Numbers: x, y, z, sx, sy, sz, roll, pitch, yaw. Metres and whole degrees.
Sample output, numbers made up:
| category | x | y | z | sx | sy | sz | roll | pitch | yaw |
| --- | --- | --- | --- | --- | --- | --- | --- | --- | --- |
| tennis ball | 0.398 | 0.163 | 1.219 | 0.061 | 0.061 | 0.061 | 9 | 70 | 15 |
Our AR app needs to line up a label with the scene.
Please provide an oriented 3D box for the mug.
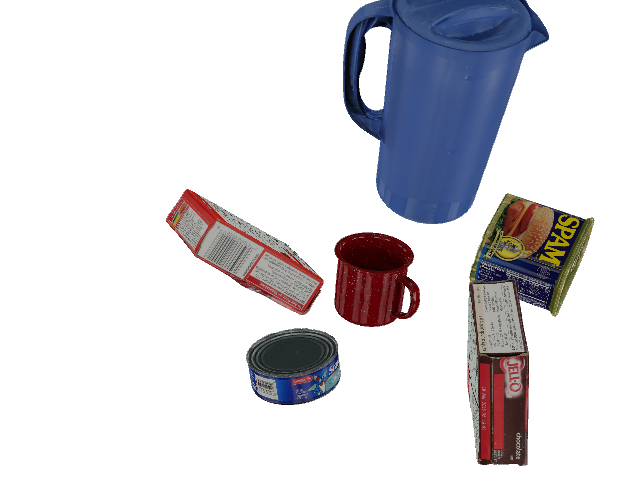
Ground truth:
| category | x | y | z | sx | sy | sz | roll | pitch | yaw |
| --- | --- | --- | --- | --- | --- | --- | --- | --- | --- |
| mug | 0.069 | 0.053 | 1.255 | 0.117 | 0.081 | 0.093 | 26 | 36 | 32 |

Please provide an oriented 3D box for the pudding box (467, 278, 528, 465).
| category | x | y | z | sx | sy | sz | roll | pitch | yaw |
| --- | --- | --- | --- | --- | --- | --- | --- | --- | --- |
| pudding box | 0.126 | 0.091 | 0.759 | 0.039 | 0.090 | 0.113 | -1 | 25 | 4 |

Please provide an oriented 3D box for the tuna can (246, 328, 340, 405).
| category | x | y | z | sx | sy | sz | roll | pitch | yaw |
| --- | --- | --- | --- | --- | --- | --- | --- | --- | --- |
| tuna can | -0.024 | 0.117 | 0.991 | 0.086 | 0.034 | 0.086 | -6 | 24 | 3 |

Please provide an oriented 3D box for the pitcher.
| category | x | y | z | sx | sy | sz | roll | pitch | yaw |
| --- | --- | --- | --- | --- | --- | --- | --- | --- | --- |
| pitcher | 0.112 | -0.136 | 1.065 | 0.144 | 0.243 | 0.149 | -32 | 57 | -32 |

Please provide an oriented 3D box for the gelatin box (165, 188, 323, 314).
| category | x | y | z | sx | sy | sz | roll | pitch | yaw |
| --- | --- | --- | --- | --- | --- | --- | --- | --- | --- |
| gelatin box | -0.049 | 0.007 | 0.688 | 0.089 | 0.030 | 0.073 | 31 | 4 | -28 |

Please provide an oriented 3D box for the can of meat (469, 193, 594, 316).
| category | x | y | z | sx | sy | sz | roll | pitch | yaw |
| --- | --- | --- | --- | --- | --- | --- | --- | --- | --- |
| can of meat | 0.193 | 0.010 | 0.976 | 0.084 | 0.057 | 0.102 | 20 | 47 | 18 |
